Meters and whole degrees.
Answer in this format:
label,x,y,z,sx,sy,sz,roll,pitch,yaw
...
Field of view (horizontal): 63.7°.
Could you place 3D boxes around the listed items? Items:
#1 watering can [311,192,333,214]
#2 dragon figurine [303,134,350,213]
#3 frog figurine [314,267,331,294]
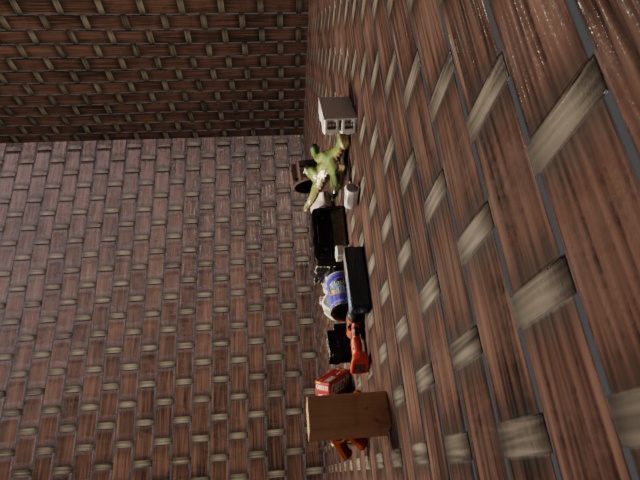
label,x,y,z,sx,sy,sz,roll,pitch,yaw
watering can,0.007,-0.122,2.421,0.230,0.104,0.339,-98,8,-47
dragon figurine,0.024,-0.228,1.877,0.248,0.122,0.403,-110,33,-59
frog figurine,0.053,0.184,2.243,0.157,0.122,0.140,48,-171,-32
